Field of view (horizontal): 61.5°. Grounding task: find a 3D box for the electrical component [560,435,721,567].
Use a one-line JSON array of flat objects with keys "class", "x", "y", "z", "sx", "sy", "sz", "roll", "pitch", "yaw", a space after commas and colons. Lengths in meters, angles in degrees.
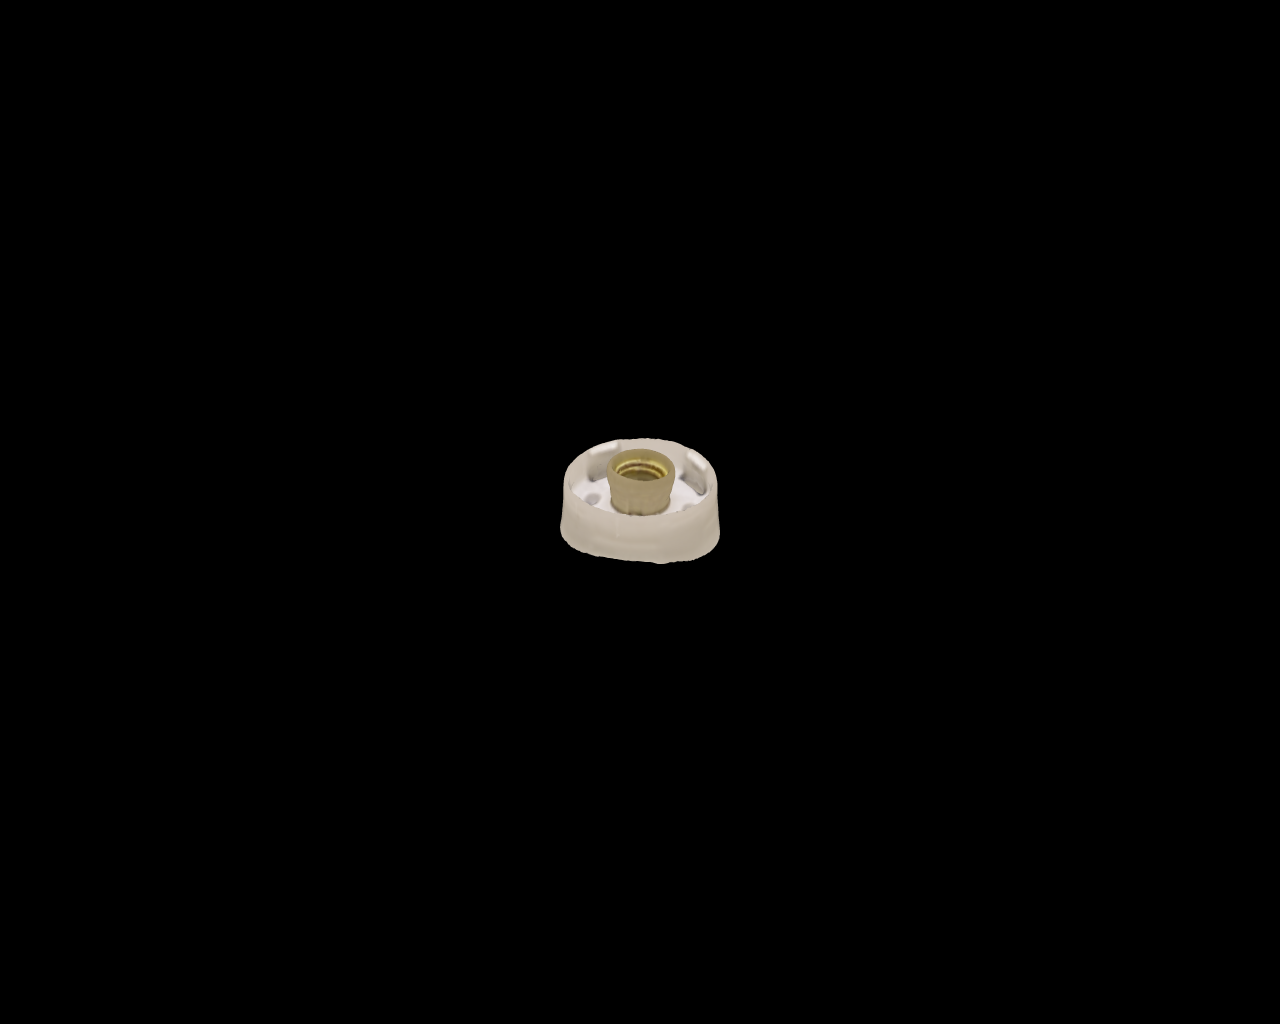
[{"class": "electrical component", "x": 0.001, "y": -0.003, "z": 0.650, "sx": 0.099, "sy": 0.064, "sz": 0.099, "roll": 0, "pitch": 34, "yaw": 0}]
